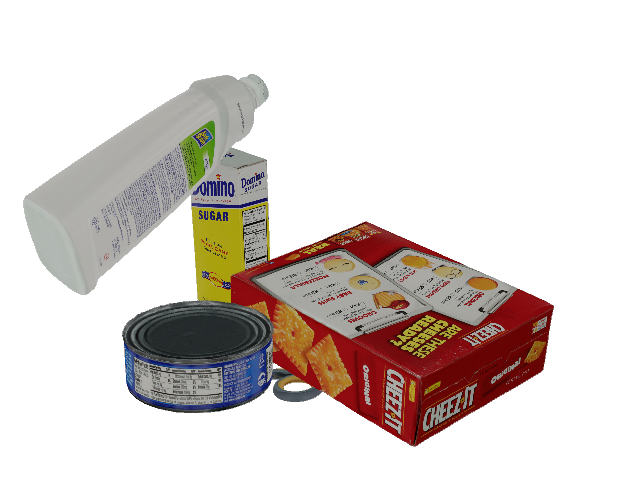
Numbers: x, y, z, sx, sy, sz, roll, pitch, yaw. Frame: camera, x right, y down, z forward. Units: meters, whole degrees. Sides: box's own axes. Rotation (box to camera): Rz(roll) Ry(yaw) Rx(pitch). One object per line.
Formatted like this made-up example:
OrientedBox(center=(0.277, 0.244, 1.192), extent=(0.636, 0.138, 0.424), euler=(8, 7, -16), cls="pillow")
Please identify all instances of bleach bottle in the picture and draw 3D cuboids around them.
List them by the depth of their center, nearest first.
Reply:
OrientedBox(center=(-0.140, -0.066, 0.943), extent=(0.068, 0.102, 0.250), euler=(34, 58, 25), cls="bleach bottle")

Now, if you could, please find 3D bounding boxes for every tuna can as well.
OrientedBox(center=(-0.069, 0.065, 0.611), extent=(0.086, 0.034, 0.086), euler=(0, 18, 0), cls="tuna can")

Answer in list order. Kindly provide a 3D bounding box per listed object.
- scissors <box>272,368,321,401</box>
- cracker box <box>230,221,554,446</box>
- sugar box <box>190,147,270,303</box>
OrientedBox(center=(0.025, 0.152, 1.207), extent=(0.201, 0.016, 0.096), euler=(1, 24, -8), cls="scissors")
OrientedBox(center=(0.054, 0.068, 0.878), extent=(0.163, 0.072, 0.214), euler=(-21, 34, -38), cls="cracker box")
OrientedBox(center=(-0.096, -0.008, 1.132), extent=(0.048, 0.176, 0.093), euler=(-21, 28, -36), cls="sugar box")
